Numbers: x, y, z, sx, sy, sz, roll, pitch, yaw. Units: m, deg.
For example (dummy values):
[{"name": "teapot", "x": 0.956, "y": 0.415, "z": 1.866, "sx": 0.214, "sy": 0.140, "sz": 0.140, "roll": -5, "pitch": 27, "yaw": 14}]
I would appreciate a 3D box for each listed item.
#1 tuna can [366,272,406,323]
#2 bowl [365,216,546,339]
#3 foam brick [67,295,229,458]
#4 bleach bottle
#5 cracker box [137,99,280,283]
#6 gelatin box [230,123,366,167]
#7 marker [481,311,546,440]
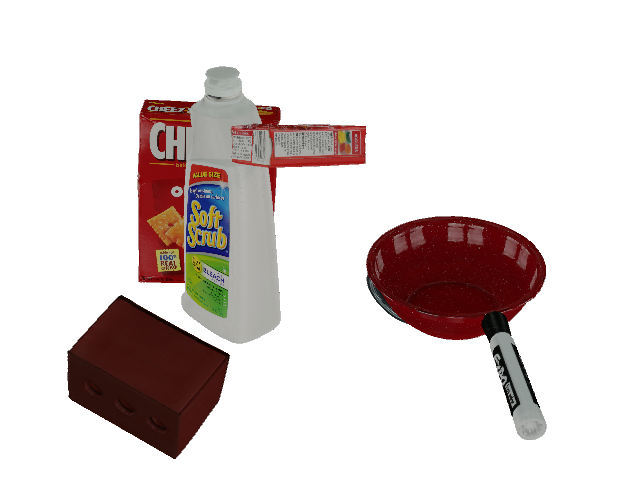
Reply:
[{"name": "tuna can", "x": 0.094, "y": 0.054, "z": 1.212, "sx": 0.033, "sy": 0.086, "sz": 0.086, "roll": -44, "pitch": 24, "yaw": -29}, {"name": "bowl", "x": 0.122, "y": 0.042, "z": 0.977, "sx": 0.162, "sy": 0.055, "sz": 0.162, "roll": -1, "pitch": 34, "yaw": 1}, {"name": "foam brick", "x": -0.101, "y": 0.080, "z": 0.627, "sx": 0.078, "sy": 0.053, "sz": 0.051, "roll": 27, "pitch": 49, "yaw": 12}, {"name": "bleach bottle", "x": -0.085, "y": -0.035, "z": 0.951, "sx": 0.067, "sy": 0.251, "sz": 0.103, "roll": -25, "pitch": 39, "yaw": -34}, {"name": "cracker box", "x": -0.135, "y": -0.054, "z": 1.283, "sx": 0.164, "sy": 0.214, "sz": 0.072, "roll": 3, "pitch": 22, "yaw": -4}, {"name": "gelatin box", "x": -0.018, "y": -0.070, "z": 0.770, "sx": 0.073, "sy": 0.030, "sz": 0.089, "roll": -3, "pitch": 8, "yaw": -22}, {"name": "marker", "x": 0.128, "y": 0.086, "z": 0.716, "sx": 0.020, "sy": 0.020, "sz": 0.121, "roll": 0, "pitch": 31, "yaw": -4}]
